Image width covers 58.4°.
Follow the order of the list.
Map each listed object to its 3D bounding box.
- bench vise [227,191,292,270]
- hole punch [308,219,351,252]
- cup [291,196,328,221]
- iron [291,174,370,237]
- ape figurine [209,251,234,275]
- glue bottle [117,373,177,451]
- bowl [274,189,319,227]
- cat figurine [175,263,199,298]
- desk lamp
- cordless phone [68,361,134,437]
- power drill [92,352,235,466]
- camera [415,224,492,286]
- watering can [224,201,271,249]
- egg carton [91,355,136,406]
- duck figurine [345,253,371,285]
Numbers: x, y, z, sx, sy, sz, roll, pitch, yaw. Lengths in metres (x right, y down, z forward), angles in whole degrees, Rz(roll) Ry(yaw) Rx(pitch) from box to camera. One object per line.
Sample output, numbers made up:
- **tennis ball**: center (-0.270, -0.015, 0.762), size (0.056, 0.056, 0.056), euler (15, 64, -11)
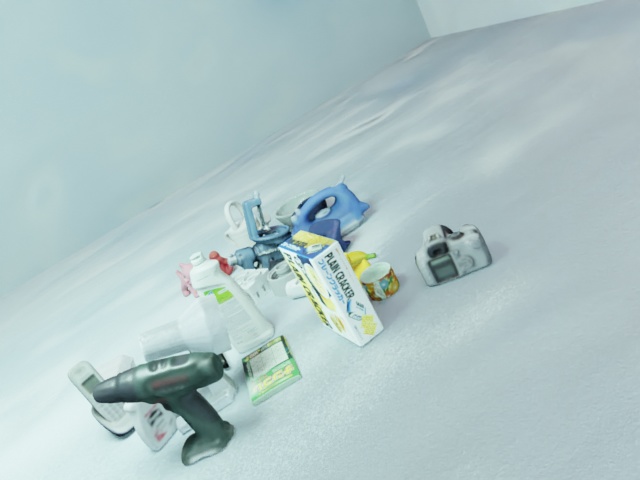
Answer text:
- **bench vise**: center (-0.174, -0.013, 1.607), size (0.208, 0.220, 0.121), euler (-42, 25, -31)
- **hole punch**: center (0.014, 0.005, 1.514), size (0.108, 0.091, 0.101), euler (-13, 27, 35)
- **cup**: center (-0.020, -0.070, 1.719), size (0.118, 0.095, 0.091), euler (-34, 22, -13)
- **iron**: center (0.004, -0.069, 1.622), size (0.258, 0.142, 0.118), euler (-33, 22, -11)
- **ape figurine**: center (-0.310, 0.075, 1.751), size (0.078, 0.092, 0.076), euler (-31, 22, -6)
- **glue bottle**: center (-0.348, 0.327, 1.123), size (0.037, 0.173, 0.078), euler (-12, 27, 36)
- **bowl**: center (-0.059, -0.090, 1.837), size (0.167, 0.075, 0.167), euler (-24, 22, 11)
- **cat figurine**: center (-0.395, 0.110, 1.742), size (0.127, 0.118, 0.067), euler (-4, 32, 46)
- **desk lamp**: center (-0.249, 0.238, 1.147), size (0.203, 0.214, 0.117), euler (-33, 22, -11)
- **cordless phone**: center (-0.444, 0.317, 1.248), size (0.093, 0.185, 0.148), euler (-7, 31, 43)
- **power drill**: center (-0.259, 0.300, 1.030), size (0.229, 0.209, 0.075), euler (-26, 22, 6)
- **camera**: center (0.265, 0.007, 1.190), size (0.143, 0.101, 0.137), euler (-23, 22, 15)
- **watering can**: center (-0.224, -0.038, 1.759), size (0.172, 0.194, 0.101), euler (-25, 22, 8)
- **egg carton**: center (-0.511, 0.350, 1.415), size (0.107, 0.069, 0.150), euler (-29, 22, 0)
- **duck figurine**: center (0.064, 0.068, 1.320), size (0.104, 0.086, 0.077), euler (-29, 22, -2)
